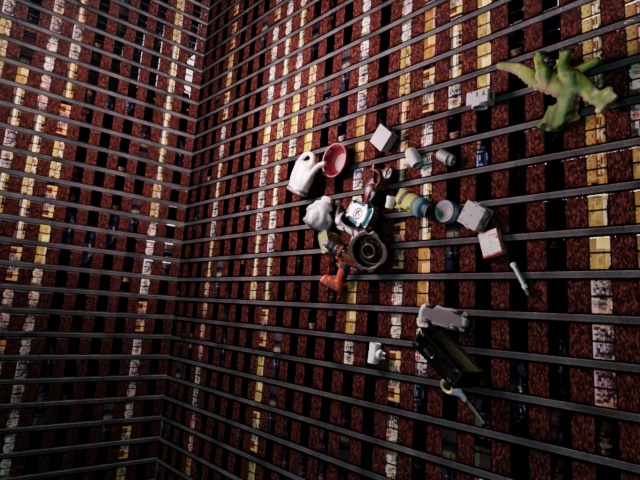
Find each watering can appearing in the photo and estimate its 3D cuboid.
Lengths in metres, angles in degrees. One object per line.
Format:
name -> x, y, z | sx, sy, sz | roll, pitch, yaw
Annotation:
watering can -> -0.067, -0.311, 2.473 | 0.223, 0.103, 0.351 | -70, 23, 8

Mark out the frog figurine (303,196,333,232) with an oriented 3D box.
frog figurine -> 0.007, -0.119, 2.358 | 0.138, 0.123, 0.158 | 38, 103, 12

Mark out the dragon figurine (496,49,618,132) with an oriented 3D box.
dragon figurine -> 0.733, -0.464, 1.628 | 0.412, 0.122, 0.242 | 13, 98, 51
